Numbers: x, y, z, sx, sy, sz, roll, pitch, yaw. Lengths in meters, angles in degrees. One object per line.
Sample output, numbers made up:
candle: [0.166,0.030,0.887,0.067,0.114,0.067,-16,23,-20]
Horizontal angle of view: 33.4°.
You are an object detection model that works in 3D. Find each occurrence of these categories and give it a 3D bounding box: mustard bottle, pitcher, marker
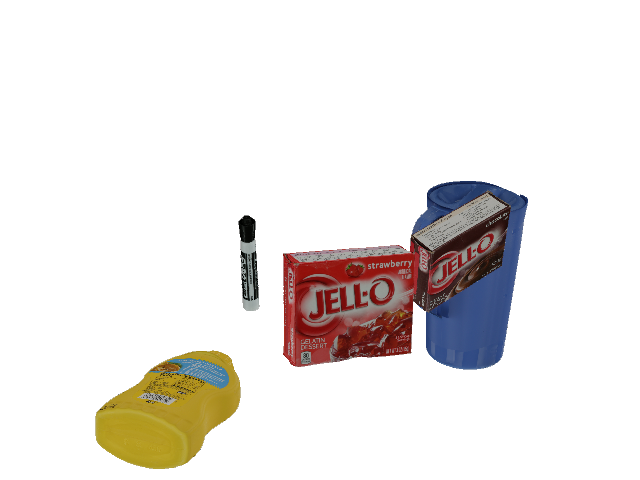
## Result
mustard bottle: [-0.132,0.152,1.036,0.096,0.058,0.191,8,18,17]
pitcher: [0.195,0.050,1.447,0.149,0.243,0.145,4,21,6]
marker: [-0.080,0.025,1.189,0.020,0.121,0.020,0,33,0]

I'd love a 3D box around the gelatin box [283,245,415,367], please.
gelatin box: [0.019,0.044,0.729,0.089,0.073,0.030,-4,14,-20]

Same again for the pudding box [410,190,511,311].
pudding box: [0.143,0.011,1.108,0.113,0.090,0.039,-31,53,-26]
